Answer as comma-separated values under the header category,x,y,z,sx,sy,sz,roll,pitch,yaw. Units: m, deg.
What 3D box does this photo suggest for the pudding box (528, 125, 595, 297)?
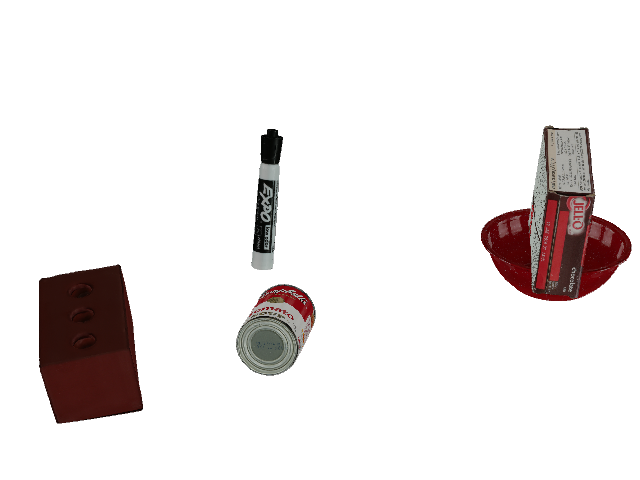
category,x,y,z,sx,sy,sz,roll,pitch,yaw
pudding box,0.184,-0.024,0.814,0.039,0.090,0.113,5,33,5

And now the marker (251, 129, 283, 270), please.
category,x,y,z,sx,sy,sz,roll,pitch,yaw
marker,-0.046,-0.035,0.913,0.020,0.121,0.020,5,14,-1

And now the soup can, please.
category,x,y,z,sx,sy,sz,roll,pitch,yaw
soup can,-0.048,0.095,1.147,0.068,0.068,0.102,0,17,10

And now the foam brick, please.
category,x,y,z,sx,sy,sz,roll,pitch,yaw
foam brick,-0.139,0.062,0.643,0.053,0.051,0.078,-10,41,-8

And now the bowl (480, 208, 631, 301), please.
category,x,y,z,sx,sy,sz,roll,pitch,yaw
bowl,0.256,0.021,1.175,0.162,0.055,0.162,-1,27,0
